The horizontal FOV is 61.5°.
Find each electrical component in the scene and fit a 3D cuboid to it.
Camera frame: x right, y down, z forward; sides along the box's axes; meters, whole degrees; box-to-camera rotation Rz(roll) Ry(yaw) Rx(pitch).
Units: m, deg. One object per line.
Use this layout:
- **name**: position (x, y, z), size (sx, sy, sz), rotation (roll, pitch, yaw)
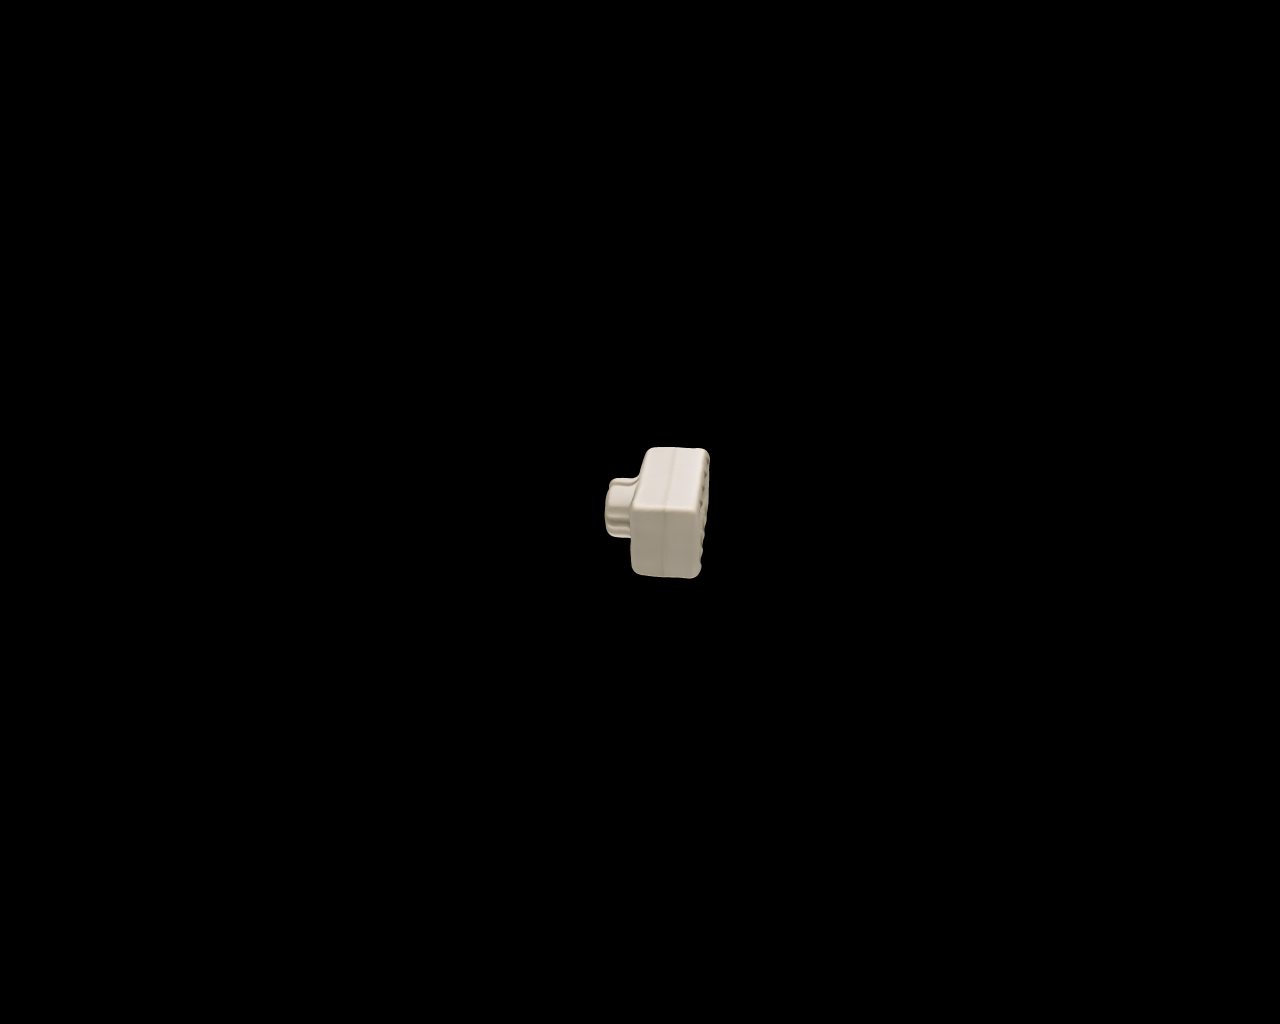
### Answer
- **electrical component**: position (0.001, -0.003, 0.650), size (0.076, 0.047, 0.083), rotation (4, 30, 7)
